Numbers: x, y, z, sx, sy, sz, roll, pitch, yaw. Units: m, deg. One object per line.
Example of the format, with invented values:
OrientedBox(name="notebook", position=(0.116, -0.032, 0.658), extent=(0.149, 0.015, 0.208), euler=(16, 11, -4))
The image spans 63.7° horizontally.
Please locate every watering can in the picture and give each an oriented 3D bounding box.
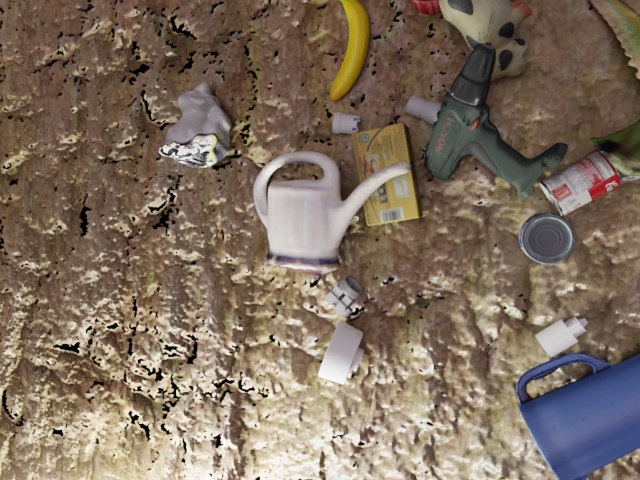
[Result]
OrientedBox(name="watering can", position=(0.003, -0.046, 0.915), extent=(0.348, 0.104, 0.223), euler=(6, 98, 40))

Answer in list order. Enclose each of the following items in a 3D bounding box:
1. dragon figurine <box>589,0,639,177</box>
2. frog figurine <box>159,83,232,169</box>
OrientedBox(name="dragon figurine", position=(0.502, -0.201, 0.744), extent=(0.244, 0.120, 0.416), euler=(-45, 62, -5))
OrientedBox(name="frog figurine", position=(-0.243, -0.227, 1.029), extent=(0.136, 0.121, 0.163), euler=(-23, 50, 26))
